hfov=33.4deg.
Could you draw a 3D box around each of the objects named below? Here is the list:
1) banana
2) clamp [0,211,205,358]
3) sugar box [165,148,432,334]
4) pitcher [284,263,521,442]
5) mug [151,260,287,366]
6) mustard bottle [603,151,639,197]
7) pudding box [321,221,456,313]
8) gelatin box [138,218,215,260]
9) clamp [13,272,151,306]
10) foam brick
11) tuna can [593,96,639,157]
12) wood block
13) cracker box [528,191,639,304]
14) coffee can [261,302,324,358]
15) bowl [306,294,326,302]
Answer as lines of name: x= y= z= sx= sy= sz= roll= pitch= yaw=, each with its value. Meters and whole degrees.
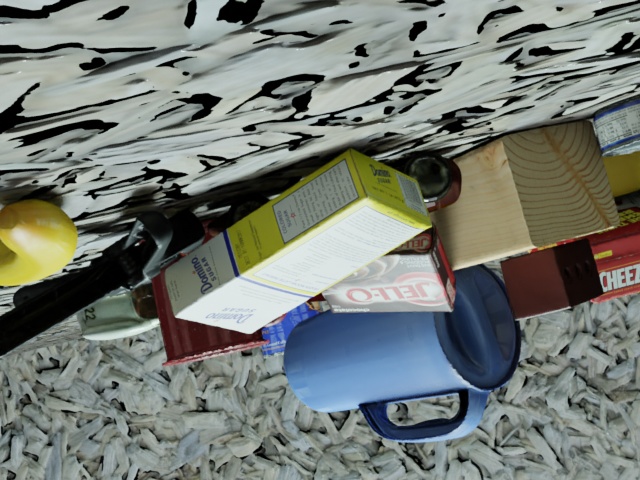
banana: x=-0.183 y=0.006 z=0.650 sx=0.069 sy=0.037 sz=0.198 roll=-14 pitch=177 yaw=-32
clamp: x=-0.131 y=0.012 z=0.768 sx=0.165 sy=0.036 sz=0.209 roll=-32 pitch=180 yaw=26
sugar box: x=-0.017 y=0.006 z=0.758 sx=0.176 sy=0.048 sz=0.093 roll=-29 pitch=153 yaw=26
pitcher: x=0.076 y=0.119 z=1.106 sx=0.243 sy=0.145 sz=0.149 roll=-22 pitch=-162 yaw=44
mug: x=-0.084 y=0.054 z=0.898 sx=0.117 sy=0.081 sz=0.093 roll=-14 pitch=173 yaw=11
mustard bottle: x=0.299 y=-0.072 z=1.054 sx=0.191 sy=0.058 sz=0.096 roll=-14 pitch=-174 yaw=-5
pudding box: x=0.052 y=0.025 z=0.905 sx=0.114 sy=0.039 sz=0.090 roll=0 pitch=144 yaw=22
gelatin box: x=-0.112 y=0.005 z=0.934 sx=0.073 sy=0.030 sz=0.089 roll=-14 pitch=173 yaw=7
clamp: x=-0.200 y=0.036 z=1.007 sx=0.172 sy=0.039 sz=0.120 roll=-21 pitch=179 yaw=18
foam brick: x=0.196 y=0.032 z=0.899 sx=0.051 sy=0.053 sz=0.078 roll=-17 pitch=177 yaw=36
tuna can: x=0.255 y=-0.091 z=0.820 sx=0.086 sy=0.034 sz=0.086 roll=-14 pitch=176 yaw=-1
wood block: x=0.149 y=-0.029 z=0.920 sx=0.090 sy=0.091 sz=0.206 roll=-13 pitch=176 yaw=-24
cracker box: x=0.308 y=-0.014 z=1.092 sx=0.164 sy=0.072 sz=0.214 roll=-15 pitch=-162 yaw=-5
coffee can: x=-0.049 y=0.092 z=1.551 sx=0.103 sy=0.140 sz=0.103 roll=-14 pitch=176 yaw=-1
bowl: x=-0.011 y=0.033 z=1.186 sx=0.162 sy=0.055 sz=0.162 roll=-2 pitch=-172 yaw=0
